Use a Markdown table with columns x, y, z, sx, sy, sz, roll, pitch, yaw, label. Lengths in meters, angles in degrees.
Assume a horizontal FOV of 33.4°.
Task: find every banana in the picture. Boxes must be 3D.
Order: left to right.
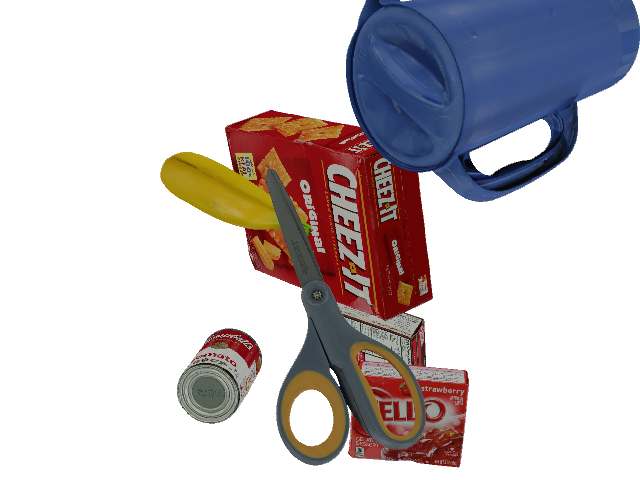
| x | y | z | sx | sy | sz | roll | pitch | yaw | label |
| --- | --- | --- | --- | --- | --- | --- | --- | --- | --- |
| -0.085 | -0.038 | 0.815 | 0.069 | 0.037 | 0.198 | 42 | -9 | -35 | banana |

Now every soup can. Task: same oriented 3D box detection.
| x | y | z | sx | sy | sz | roll | pitch | yaw | label |
| --- | --- | --- | --- | --- | --- | --- | --- | --- | --- |
| -0.106 | 0.142 | 1.125 | 0.068 | 0.068 | 0.102 | 0 | 16 | 10 | soup can |

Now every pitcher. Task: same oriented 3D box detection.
| x | y | z | sx | sy | sz | roll | pitch | yaw | label |
| --- | --- | --- | --- | --- | --- | --- | --- | --- | --- |
| 0.155 | -0.141 | 0.880 | 0.242 | 0.149 | 0.145 | -21 | 36 | -33 | pitcher |

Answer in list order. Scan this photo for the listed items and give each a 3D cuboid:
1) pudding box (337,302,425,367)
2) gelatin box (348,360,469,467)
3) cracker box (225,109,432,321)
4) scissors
| x | y | z | sx | sy | sz | roll | pitch | yaw | label |
| --- | --- | --- | --- | --- | --- | --- | --- | --- | --- |
| 0.067 | 0.116 | 1.249 | 0.114 | 0.090 | 0.039 | 16 | 46 | 24 | pudding box |
| 0.068 | 0.136 | 0.835 | 0.089 | 0.073 | 0.030 | 5 | 19 | 5 | gelatin box |
| 0.004 | -0.030 | 1.036 | 0.072 | 0.164 | 0.214 | -24 | 27 | -32 | cracker box |
| -0.014 | 0.051 | 0.656 | 0.096 | 0.202 | 0.016 | -32 | -22 | -13 | scissors |
